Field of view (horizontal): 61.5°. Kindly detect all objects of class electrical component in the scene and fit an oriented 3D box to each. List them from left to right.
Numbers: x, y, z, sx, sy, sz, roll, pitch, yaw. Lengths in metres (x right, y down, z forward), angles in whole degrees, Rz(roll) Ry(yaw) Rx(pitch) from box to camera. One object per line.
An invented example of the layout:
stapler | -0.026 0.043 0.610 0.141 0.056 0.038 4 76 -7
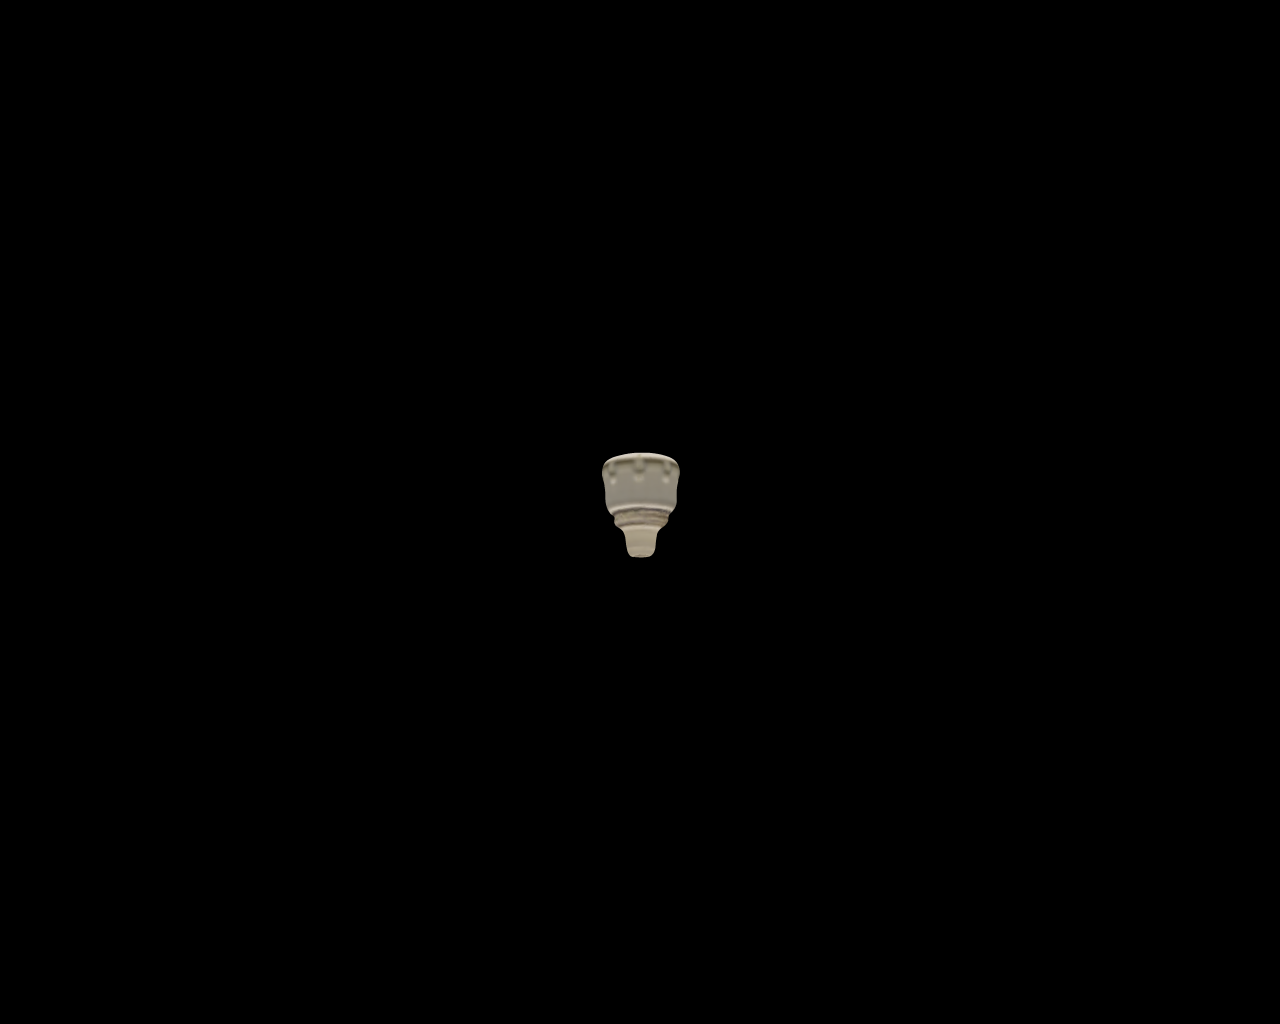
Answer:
electrical component | 0.001 -0.003 0.650 0.048 0.062 0.048 0 -9 0
